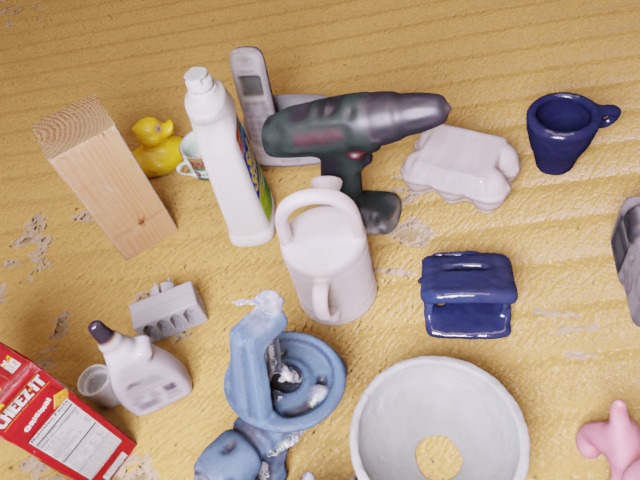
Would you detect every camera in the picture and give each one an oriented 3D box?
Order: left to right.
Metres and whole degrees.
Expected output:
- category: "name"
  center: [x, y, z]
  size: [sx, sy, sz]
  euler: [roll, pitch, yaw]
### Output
- category: "camera"
  center: [0.407, 0.013, 0.626]
  size: [0.136, 0.101, 0.143]
  euler: [-1, 52, 12]

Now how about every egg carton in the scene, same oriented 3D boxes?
- category: "egg carton"
  center: [0.191, -0.099, 0.781]
  size: [0.150, 0.069, 0.107]
  euler: [18, 58, 24]

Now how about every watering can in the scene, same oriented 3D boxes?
- category: "watering can"
  center: [0.004, 0.003, 0.662]
  size: [0.101, 0.194, 0.172]
  euler: [-21, 51, -4]

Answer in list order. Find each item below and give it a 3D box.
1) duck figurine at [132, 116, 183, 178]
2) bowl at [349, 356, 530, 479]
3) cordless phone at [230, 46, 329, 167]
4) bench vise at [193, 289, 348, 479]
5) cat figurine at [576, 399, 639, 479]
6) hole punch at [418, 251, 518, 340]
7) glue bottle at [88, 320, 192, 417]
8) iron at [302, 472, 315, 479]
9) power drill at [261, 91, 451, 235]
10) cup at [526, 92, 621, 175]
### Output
- category: "duck figurine"
  center: [-0.270, -0.155, 0.915]
  size: [0.104, 0.086, 0.077]
  euler: [-27, 52, -9]
- category: "bowl"
  center: [0.115, 0.203, 0.559]
  size: [0.167, 0.075, 0.167]
  euler: [-6, 52, 8]
- category: "cordless phone"
  center: [-0.052, -0.197, 0.837]
  size: [0.147, 0.185, 0.094]
  euler: [-2, 52, 11]
- category: "bench vise"
  center: [-0.050, 0.156, 0.538]
  size: [0.121, 0.220, 0.207]
  euler: [10, 55, 19]
- category: "cat figurine"
  center: [0.283, 0.201, 0.496]
  size: [0.067, 0.118, 0.127]
  euler: [-14, 51, 2]
- category: "hole punch"
  center: [0.165, 0.051, 0.656]
  size: [0.108, 0.091, 0.101]
  euler: [-2, 52, 11]
- category: "glue bottle"
  center: [-0.202, 0.133, 0.619]
  size: [0.078, 0.173, 0.037]
  euler: [-23, 51, -6]
- category: "iron"
  center: [-0.017, 0.321, 0.453]
  size: [0.118, 0.142, 0.258]
  euler: [1, 53, 14]
- category: "power drill"
  center: [0.049, -0.099, 0.723]
  size: [0.229, 0.209, 0.075]
  euler: [3, 53, 15]
- category: "cup"
  center: [0.332, -0.137, 0.763]
  size: [0.117, 0.095, 0.091]
  euler: [-9, 51, 5]
